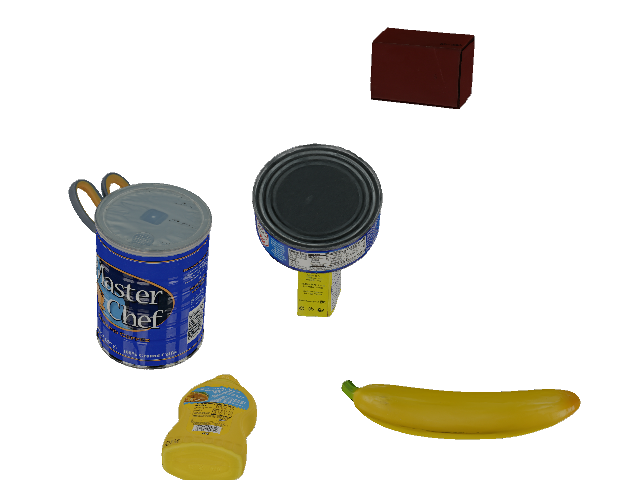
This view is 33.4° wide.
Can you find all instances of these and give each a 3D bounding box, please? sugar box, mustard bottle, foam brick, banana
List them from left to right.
[{"bbox_3d":[-0.128,0.218,1.299,0.096,0.058,0.191,3,23,4],"label":"mustard bottle"},{"bbox_3d":[0.000,-0.008,1.242,0.048,0.176,0.093,2,20,9],"label":"sugar box"},{"bbox_3d":[0.085,-0.145,0.893,0.078,0.051,0.053,9,26,18],"label":"foam brick"},{"bbox_3d":[0.112,0.134,0.864,0.198,0.037,0.069,4,26,7],"label":"banana"}]

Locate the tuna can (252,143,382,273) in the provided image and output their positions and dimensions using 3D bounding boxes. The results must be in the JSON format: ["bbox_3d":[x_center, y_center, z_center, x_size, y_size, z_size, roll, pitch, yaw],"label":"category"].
[{"bbox_3d":[-0.002,-0.021,0.712,0.086,0.086,0.034,0,-33,1],"label":"tuna can"}]

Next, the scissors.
[{"bbox_3d":[-0.199,0.005,1.181,0.016,0.201,0.096,-27,20,34],"label":"scissors"}]

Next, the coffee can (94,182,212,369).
[{"bbox_3d":[-0.154,0.033,0.980,0.102,0.140,0.103,5,37,-4],"label":"coffee can"}]
